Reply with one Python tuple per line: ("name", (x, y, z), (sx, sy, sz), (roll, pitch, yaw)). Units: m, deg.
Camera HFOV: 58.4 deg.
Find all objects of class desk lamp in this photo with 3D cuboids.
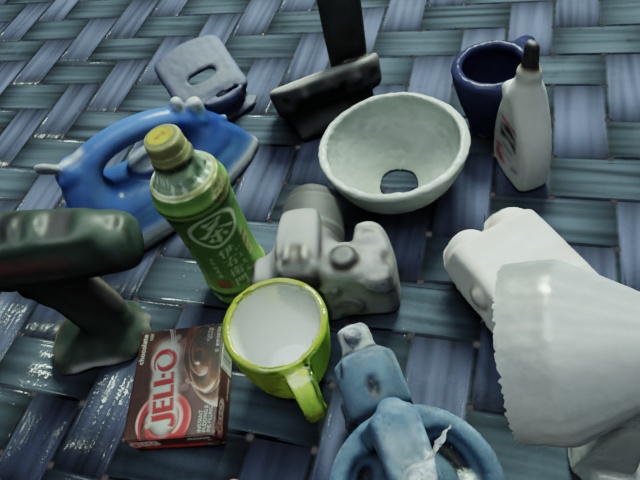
("desk lamp", (0.218, 0.099, 0.389), (0.202, 0.214, 0.118), (2, 54, 15))

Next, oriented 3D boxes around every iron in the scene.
("iron", (-0.199, -0.100, 0.688), (0.258, 0.142, 0.118), (-36, 54, -14))

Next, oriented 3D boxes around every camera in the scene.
("camera", (0.005, 0.002, 0.587), (0.143, 0.101, 0.137), (-5, 53, 10))

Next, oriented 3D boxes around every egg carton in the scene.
("egg carton", (0.188, 0.039, 0.534), (0.107, 0.069, 0.150), (-28, 52, -8))

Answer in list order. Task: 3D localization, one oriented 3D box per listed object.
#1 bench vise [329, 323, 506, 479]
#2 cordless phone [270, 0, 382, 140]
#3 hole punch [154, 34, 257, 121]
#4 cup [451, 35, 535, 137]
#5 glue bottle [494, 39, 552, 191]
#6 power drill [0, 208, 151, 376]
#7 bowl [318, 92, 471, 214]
("bench vise", (0.042, 0.143, 0.396), (0.121, 0.220, 0.206), (-35, 53, -13))
("cordless phone", (-0.002, -0.230, 0.710), (0.147, 0.185, 0.094), (-23, 52, -4))
("hole punch", (-0.159, -0.220, 0.801), (0.109, 0.091, 0.100), (-32, 53, -11))
("cup", (0.210, -0.179, 0.677), (0.118, 0.095, 0.091), (-42, 55, -18))
("glue bottle", (0.211, -0.132, 0.591), (0.037, 0.173, 0.078), (-21, 52, -2))
("power drill", (-0.265, 0.049, 0.549), (0.229, 0.209, 0.075), (-15, 52, 3))
("bowl", (0.086, -0.087, 0.651), (0.167, 0.075, 0.167), (-7, 52, 9))
